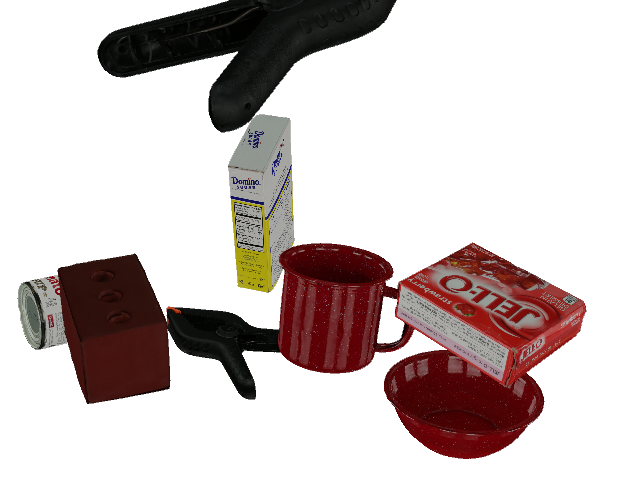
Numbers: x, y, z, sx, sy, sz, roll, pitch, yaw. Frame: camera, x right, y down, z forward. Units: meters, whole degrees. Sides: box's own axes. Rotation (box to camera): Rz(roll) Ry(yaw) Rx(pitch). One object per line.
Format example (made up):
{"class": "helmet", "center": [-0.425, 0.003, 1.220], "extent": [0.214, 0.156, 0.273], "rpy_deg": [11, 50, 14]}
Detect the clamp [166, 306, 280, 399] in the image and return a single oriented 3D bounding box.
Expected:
{"class": "clamp", "center": [-0.109, 0.124, 1.263], "extent": [0.210, 0.036, 0.164], "rpy_deg": [15, 23, 26]}

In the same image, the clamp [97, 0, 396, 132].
{"class": "clamp", "center": [-0.019, -0.109, 0.550], "extent": [0.171, 0.039, 0.120], "rpy_deg": [-28, 44, -17]}

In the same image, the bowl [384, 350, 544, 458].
{"class": "bowl", "center": [0.144, 0.174, 1.089], "extent": [0.162, 0.055, 0.162], "rpy_deg": [2, 24, -1]}

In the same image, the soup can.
{"class": "soup can", "center": [-0.235, 0.063, 1.039], "extent": [0.102, 0.068, 0.069], "rpy_deg": [-12, 6, -32]}

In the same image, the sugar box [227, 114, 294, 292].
{"class": "sugar box", "center": [-0.061, -0.038, 1.136], "extent": [0.048, 0.176, 0.093], "rpy_deg": [9, 44, 13]}

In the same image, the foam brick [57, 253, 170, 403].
{"class": "foam brick", "center": [-0.128, 0.054, 0.658], "extent": [0.053, 0.051, 0.078], "rpy_deg": [-10, 36, -20]}

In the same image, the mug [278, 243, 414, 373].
{"class": "mug", "center": [0.020, 0.058, 0.870], "extent": [0.117, 0.081, 0.093], "rpy_deg": [10, 20, 11]}

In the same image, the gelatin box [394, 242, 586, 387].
{"class": "gelatin box", "center": [0.102, 0.041, 0.642], "extent": [0.073, 0.030, 0.089], "rpy_deg": [-25, 43, -39]}
